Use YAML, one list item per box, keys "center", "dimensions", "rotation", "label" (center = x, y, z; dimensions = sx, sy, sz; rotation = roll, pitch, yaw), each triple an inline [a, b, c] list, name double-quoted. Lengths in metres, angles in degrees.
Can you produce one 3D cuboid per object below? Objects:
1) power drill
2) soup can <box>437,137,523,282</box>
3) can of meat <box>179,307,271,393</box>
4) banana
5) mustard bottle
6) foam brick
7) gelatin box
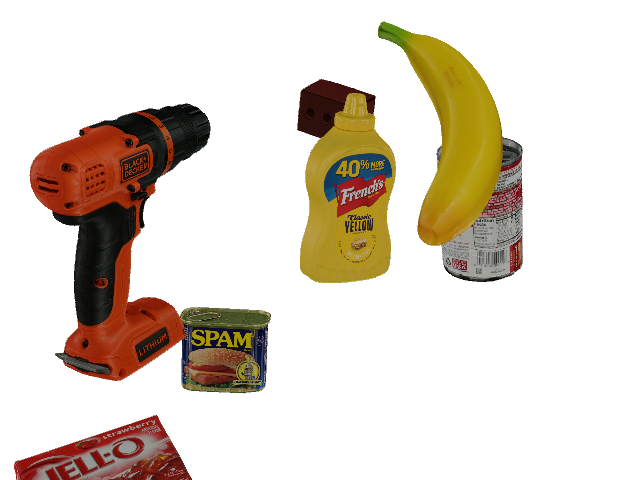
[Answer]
- center: [-0.142, -0.003, 0.809]
  dimensions: [0.057, 0.188, 0.184]
  rotation: [11, 23, 27]
  label: "power drill"
- center: [0.131, -0.026, 0.868]
  dimensions: [0.068, 0.102, 0.068]
  rotation: [-5, 25, 2]
  label: "soup can"
- center: [-0.109, 0.125, 1.215]
  dimensions: [0.102, 0.084, 0.057]
  rotation: [3, 13, 1]
  label: "can of meat"
- center: [0.081, -0.069, 0.673]
  dimensions: [0.069, 0.198, 0.037]
  rotation: [-3, -43, -5]
  label: "banana"
- center: [0.031, -0.055, 1.094]
  dimensions: [0.096, 0.192, 0.058]
  rotation: [-6, 20, -25]
  label: "mustard bottle"
- center: [0.018, -0.151, 1.261]
  dimensions: [0.078, 0.053, 0.051]
  rotation: [20, 33, 23]
  label: "foam brick"
- center: [-0.122, 0.141, 0.605]
  dimensions: [0.089, 0.030, 0.073]
  rotation: [-15, 28, -19]
  label: "gelatin box"
